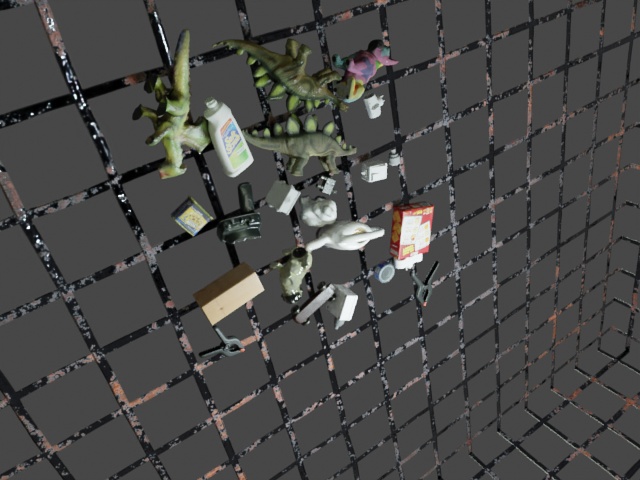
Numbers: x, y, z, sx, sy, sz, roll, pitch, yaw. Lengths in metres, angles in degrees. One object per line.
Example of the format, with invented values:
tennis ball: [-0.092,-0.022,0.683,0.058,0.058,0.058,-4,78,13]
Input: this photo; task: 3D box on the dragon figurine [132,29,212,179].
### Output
dragon figurine: [-0.379,-0.359,1.466,0.241,0.123,0.408,18,101,-56]

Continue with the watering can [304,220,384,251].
watering can: [0.058,-0.012,1.819,0.349,0.224,0.103,-10,97,-30]

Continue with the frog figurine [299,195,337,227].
frog figurine: [0.005,-0.090,1.784,0.136,0.161,0.122,24,98,-39]
